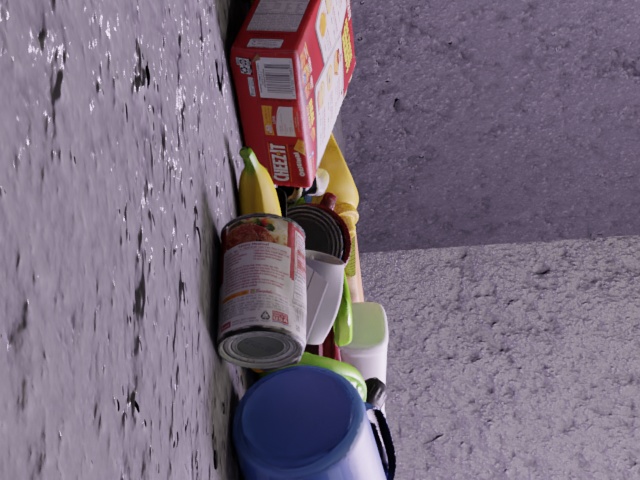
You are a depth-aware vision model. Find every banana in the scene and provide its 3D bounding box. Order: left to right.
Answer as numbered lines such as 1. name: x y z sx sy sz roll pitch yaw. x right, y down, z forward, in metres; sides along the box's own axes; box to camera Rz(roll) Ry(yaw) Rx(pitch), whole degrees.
1. banana: -0.056 0.017 0.958 0.069 0.037 0.198 -5 90 -68

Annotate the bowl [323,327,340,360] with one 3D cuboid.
1. bowl: 0.001 0.185 1.460 0.162 0.055 0.162 -3 90 -86

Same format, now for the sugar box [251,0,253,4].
1. sugar box: -0.057 -0.296 1.163 0.176 0.048 0.093 74 13 -57

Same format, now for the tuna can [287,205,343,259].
1. tuna can: -0.018 0.006 1.127 0.034 0.086 0.086 33 53 -87

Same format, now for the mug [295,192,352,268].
1. mug: -0.008 0.001 1.206 0.081 0.093 0.117 90 19 -78

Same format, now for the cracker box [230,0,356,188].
1. cracker box: -0.022 -0.183 1.066 0.164 0.072 0.213 83 17 -44

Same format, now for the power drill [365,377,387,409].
1. power drill: 0.035 0.287 1.394 0.184 0.057 0.187 -54 157 -26

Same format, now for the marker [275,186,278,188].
1. marker: -0.056 -0.070 1.136 0.020 0.020 0.121 -84 170 -68

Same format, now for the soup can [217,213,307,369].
1. soup can: -0.045 0.040 0.823 0.068 0.068 0.102 80 8 -58

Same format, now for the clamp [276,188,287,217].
1. clamp: -0.045 0.029 1.072 0.120 0.039 0.171 -67 157 -69

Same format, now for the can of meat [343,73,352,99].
1. can of meat: -0.014 -0.198 1.284 0.084 0.102 0.057 -80 166 -66

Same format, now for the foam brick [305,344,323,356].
1. foam brick: -0.024 0.137 1.161 0.051 0.053 0.078 81 5 -52

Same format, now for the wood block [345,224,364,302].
1. wood block: 0.014 0.070 1.518 0.206 0.090 0.091 81 7 -56

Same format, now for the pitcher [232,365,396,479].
1. pitcher: 0.005 0.212 0.921 0.149 0.145 0.243 -107 -176 -46

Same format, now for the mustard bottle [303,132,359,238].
1. mustard bottle: 0.002 -0.079 1.300 0.096 0.058 0.192 107 -32 -50

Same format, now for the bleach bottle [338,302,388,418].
1. bleach bottle: 0.063 0.211 1.477 0.102 0.068 0.251 -87 174 -56
